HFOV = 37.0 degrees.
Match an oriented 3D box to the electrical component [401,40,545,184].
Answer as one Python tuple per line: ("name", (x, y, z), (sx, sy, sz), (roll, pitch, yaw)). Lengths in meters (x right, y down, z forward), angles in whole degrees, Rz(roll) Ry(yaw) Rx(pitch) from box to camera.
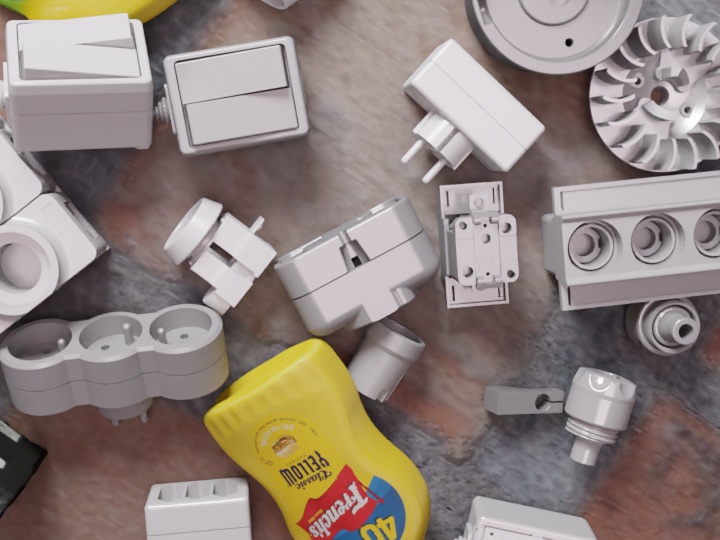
("electrical component", (0.060, -0.090, 0.691), (0.083, 0.047, 0.075), (42, 91, -8))

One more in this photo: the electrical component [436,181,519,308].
("electrical component", (0.076, -0.015, 0.692), (0.042, 0.064, 0.081), (-5, 97, -4))

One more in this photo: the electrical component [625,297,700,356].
("electrical component", (0.203, 0.036, 0.710), (0.043, 0.062, 0.043), (-1, 96, -5))

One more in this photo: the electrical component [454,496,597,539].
("electrical component", (0.104, 0.192, 0.721), (0.096, 0.061, 0.061), (12, 95, 1))

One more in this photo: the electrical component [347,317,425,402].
("electrical component", (0.015, 0.058, 0.707), (0.040, 0.040, 0.046), (30, 98, -8))

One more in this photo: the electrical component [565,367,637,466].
("electrical component", (0.158, 0.099, 0.722), (0.043, 0.043, 0.062), (15, 96, -7))

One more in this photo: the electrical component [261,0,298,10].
("electrical component", (-0.048, -0.197, 0.671), (0.066, 0.048, 0.055), (34, 84, -8))

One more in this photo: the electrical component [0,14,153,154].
("electrical component", (-0.174, -0.113, 0.640), (0.096, 0.061, 0.061), (-4, 140, -16))

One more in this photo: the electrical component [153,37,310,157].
("electrical component", (-0.083, -0.106, 0.669), (0.096, 0.061, 0.061), (-10, 97, -4))

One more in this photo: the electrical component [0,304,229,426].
("electrical component", (-0.153, 0.070, 0.687), (0.138, 0.052, 0.073), (-6, 123, -4))

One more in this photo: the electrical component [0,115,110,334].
("electrical component", (-0.240, -0.042, 0.661), (0.089, 0.061, 0.150), (-38, 98, -1))

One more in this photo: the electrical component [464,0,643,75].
("electrical component", (0.118, -0.176, 0.680), (0.108, 0.060, 0.108), (-1, 96, -5))

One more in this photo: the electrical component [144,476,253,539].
("electrical component", (-0.103, 0.181, 0.704), (0.066, 0.047, 0.076), (-4, 96, -5))

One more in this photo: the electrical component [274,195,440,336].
("electrical component", (0.000, 0.000, 0.691), (0.095, 0.053, 0.059), (-28, 98, -2))

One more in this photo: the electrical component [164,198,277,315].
("electrical component", (-0.090, -0.013, 0.687), (0.055, 0.048, 0.066), (38, 91, -16))

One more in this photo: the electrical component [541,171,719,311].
("electrical component", (0.184, -0.021, 0.702), (0.121, 0.063, 0.078), (-6, 97, -5))
